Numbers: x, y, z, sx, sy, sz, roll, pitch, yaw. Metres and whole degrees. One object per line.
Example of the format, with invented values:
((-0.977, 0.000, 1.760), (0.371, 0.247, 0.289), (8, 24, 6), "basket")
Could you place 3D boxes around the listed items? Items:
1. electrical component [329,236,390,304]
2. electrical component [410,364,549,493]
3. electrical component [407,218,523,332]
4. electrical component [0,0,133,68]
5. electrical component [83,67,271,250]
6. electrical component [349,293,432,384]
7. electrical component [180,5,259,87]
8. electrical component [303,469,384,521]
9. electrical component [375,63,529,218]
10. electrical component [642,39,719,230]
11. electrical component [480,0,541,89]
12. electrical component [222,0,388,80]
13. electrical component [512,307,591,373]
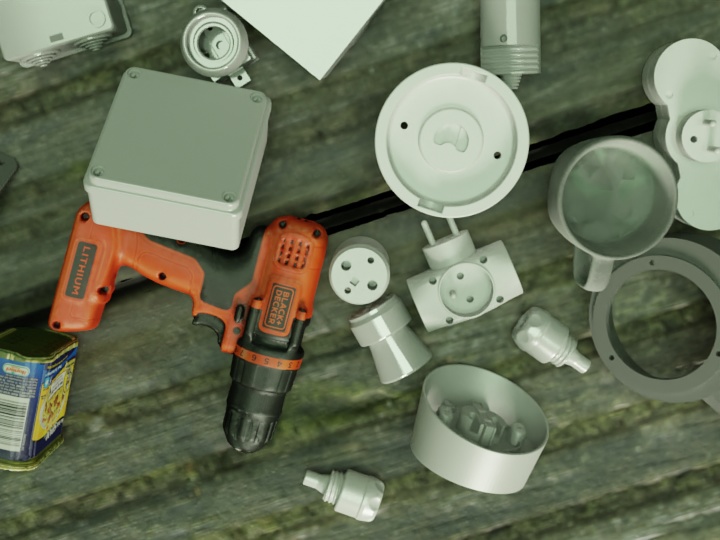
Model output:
((0.000, 0.000, 0.798), (0.045, 0.055, 0.045), (0, 98, 1), "electrical component")
((0.087, 0.119, 0.796), (0.099, 0.099, 0.064), (17, 104, -1), "electrical component")
((0.071, -0.004, 0.802), (0.077, 0.044, 0.079), (-23, 97, 4), "electrical component")
((-0.223, -0.201, 0.776), (0.100, 0.048, 0.099), (-16, 98, 3), "electrical component")
((-0.127, -0.080, 0.763), (0.109, 0.056, 0.108), (11, 57, 0), "electrical component")
((0.022, 0.051, 0.811), (0.045, 0.045, 0.055), (-29, 96, 5), "electrical component")
((-0.103, -0.163, 0.776), (0.048, 0.055, 0.066), (-31, 97, 5), "electrical component")
((-0.014, 0.170, 0.835), (0.061, 0.035, 0.035), (19, 98, 1), "electrical component")
((0.065, -0.094, 0.780), (0.108, 0.060, 0.108), (0, 98, 1), "electrical component")
((0.244, -0.096, 0.770), (0.052, 0.073, 0.138), (-12, 98, 3), "electrical component")
((0.109, -0.171, 0.777), (0.043, 0.043, 0.081), (-2, 98, 1), "electrical component")
((-0.010, -0.240, 0.760), (0.105, 0.060, 0.186), (39, 97, -4), "electrical component")
((0.147, 0.057, 0.814), (0.061, 0.035, 0.035), (35, 97, -6), "electrical component")
